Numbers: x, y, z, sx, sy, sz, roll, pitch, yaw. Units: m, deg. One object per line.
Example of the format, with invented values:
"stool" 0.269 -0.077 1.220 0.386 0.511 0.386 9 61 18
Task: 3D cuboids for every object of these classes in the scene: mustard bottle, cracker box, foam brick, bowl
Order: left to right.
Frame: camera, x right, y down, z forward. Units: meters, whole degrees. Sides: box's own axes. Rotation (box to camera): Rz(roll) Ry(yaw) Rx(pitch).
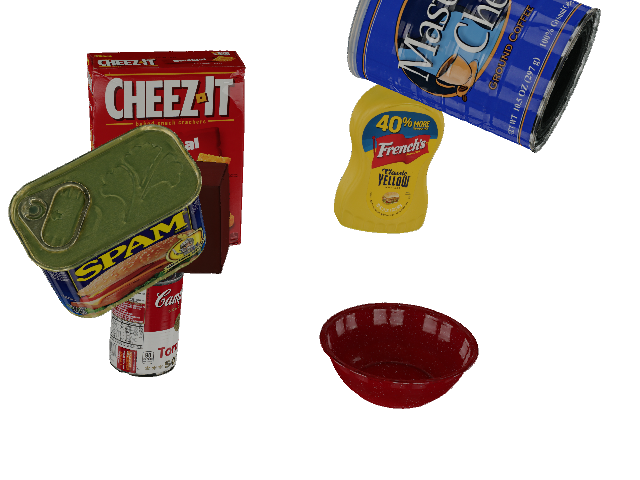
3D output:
"cracker box" -0.168 -0.095 1.168 0.164 0.214 0.072 -4 26 -16
"foam brick" -0.102 -0.020 0.857 0.053 0.078 0.051 2 25 4
"mustard bottle" 0.076 -0.103 1.092 0.096 0.192 0.058 4 27 -13
"bowl" 0.078 0.124 1.093 0.162 0.055 0.162 2 25 -1

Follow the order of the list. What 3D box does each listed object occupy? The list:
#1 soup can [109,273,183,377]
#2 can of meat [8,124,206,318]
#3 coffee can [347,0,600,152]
"soup can" -0.170 0.073 1.039 0.068 0.102 0.068 6 21 -3
"can of meat" -0.116 -0.007 0.609 0.102 0.057 0.084 -30 -20 -14
"coffee can" 0.103 -0.134 0.726 0.140 0.103 0.102 26 8 16
